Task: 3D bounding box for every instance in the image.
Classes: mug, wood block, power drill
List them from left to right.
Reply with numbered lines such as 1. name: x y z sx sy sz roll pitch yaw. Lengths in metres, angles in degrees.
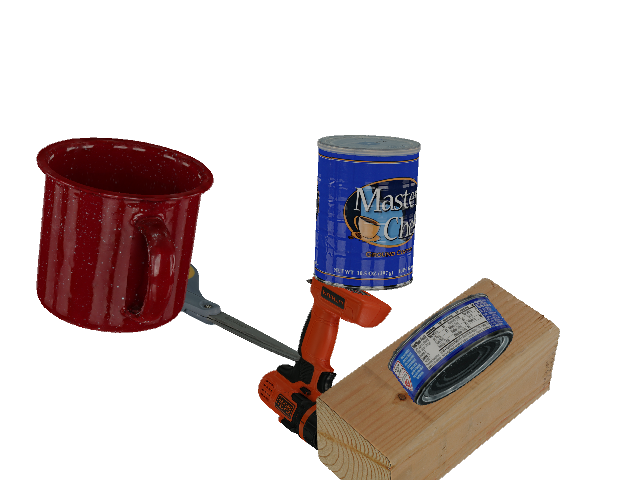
1. mug: -0.103 0.002 0.569 0.093 0.081 0.117 -3 25 -31
2. power drill: 0.013 0.147 1.244 0.057 0.188 0.185 15 11 -44
3. wood block: 0.102 0.133 0.927 0.205 0.090 0.091 -32 50 -28

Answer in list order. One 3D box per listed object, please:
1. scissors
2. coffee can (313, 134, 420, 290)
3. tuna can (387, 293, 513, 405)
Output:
1. scissors: -0.091 0.050 0.887 0.202 0.016 0.096 16 24 17
2. coffee can: 0.046 -0.031 1.076 0.103 0.140 0.103 2 13 -1
3. tuna can: 0.091 0.076 0.739 0.086 0.034 0.086 -30 -23 -15
